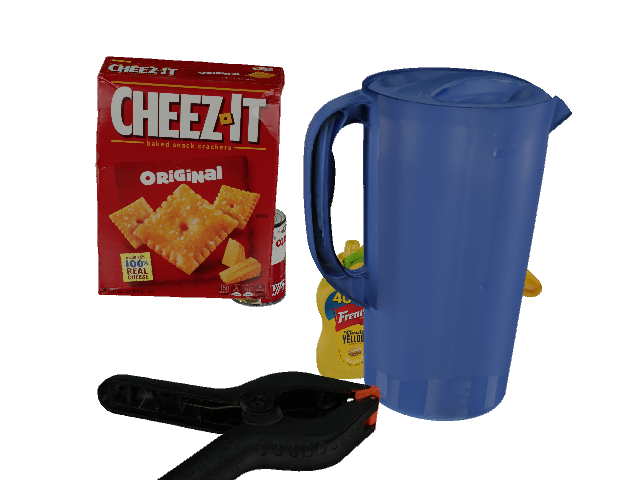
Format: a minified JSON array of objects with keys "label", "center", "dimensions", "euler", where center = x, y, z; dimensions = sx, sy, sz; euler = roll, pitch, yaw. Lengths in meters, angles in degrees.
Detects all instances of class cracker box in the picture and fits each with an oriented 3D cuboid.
[{"label":"cracker box","center":[-0.121,-0.053,0.983],"dimensions":[0.164,0.214,0.072],"euler":[3,23,-5]}]

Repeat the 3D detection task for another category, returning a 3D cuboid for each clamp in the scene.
[{"label":"clamp","center":[-0.041,0.116,0.626],"dimensions":[0.171,0.039,0.120],"euler":[-3,34,-14]}]

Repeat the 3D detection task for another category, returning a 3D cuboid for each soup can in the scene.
[{"label":"soup can","center":[-0.074,0.018,1.259],"dimensions":[0.068,0.102,0.068],"euler":[1,23,-1]}]

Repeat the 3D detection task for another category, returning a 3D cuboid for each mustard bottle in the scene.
[{"label":"mustard bottle","center":[0.043,0.091,1.444],"dimensions":[0.096,0.192,0.058],"euler":[-2,20,-6]}]

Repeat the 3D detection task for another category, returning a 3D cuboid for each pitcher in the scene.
[{"label":"pitcher","center":[0.079,0.002,0.765],"dimensions":[0.149,0.243,0.144],"euler":[13,22,28]}]

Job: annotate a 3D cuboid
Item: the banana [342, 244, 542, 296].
[{"label":"banana","center":[0.125,0.022,1.080],"dimensions":[0.198,0.037,0.069],"euler":[7,43,11]}]
